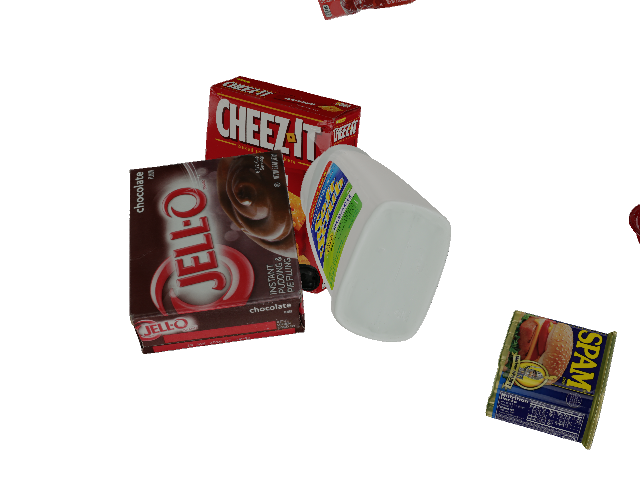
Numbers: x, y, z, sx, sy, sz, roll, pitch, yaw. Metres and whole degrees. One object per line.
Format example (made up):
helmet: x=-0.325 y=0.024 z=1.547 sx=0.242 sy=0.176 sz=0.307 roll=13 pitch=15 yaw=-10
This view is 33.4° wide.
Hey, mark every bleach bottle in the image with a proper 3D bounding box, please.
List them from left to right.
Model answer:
bleach bottle: x=0.025 y=-0.013 z=0.829 sx=0.068 sy=0.102 sz=0.251 roll=17 pitch=12 yaw=-16

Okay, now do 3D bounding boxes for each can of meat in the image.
can of meat: x=0.185 y=0.108 z=0.853 sx=0.084 sy=0.057 sz=0.102 roll=14 pitch=40 yaw=14

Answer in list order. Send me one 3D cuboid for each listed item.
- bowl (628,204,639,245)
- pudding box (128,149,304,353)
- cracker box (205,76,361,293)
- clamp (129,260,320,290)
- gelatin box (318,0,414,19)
bowl: x=0.411 y=0.007 z=1.146 sx=0.162 sy=0.055 sz=0.162 roll=-1 pitch=26 yaw=0
pudding box: x=-0.059 y=0.004 z=0.591 sx=0.090 sy=0.113 sz=0.039 roll=-7 pitch=-43 yaw=-2
cracker box: x=-0.051 y=-0.063 z=1.218 sx=0.164 sy=0.214 sz=0.072 roll=17 pitch=26 yaw=24
clamp: x=-0.128 y=0.037 z=1.035 sx=0.210 sy=0.036 sz=0.164 roll=13 pitch=21 yaw=40
gelatin box: x=0.026 y=-0.189 z=0.701 sx=0.030 sy=0.073 sz=0.089 roll=-35 pitch=24 yaw=-33
